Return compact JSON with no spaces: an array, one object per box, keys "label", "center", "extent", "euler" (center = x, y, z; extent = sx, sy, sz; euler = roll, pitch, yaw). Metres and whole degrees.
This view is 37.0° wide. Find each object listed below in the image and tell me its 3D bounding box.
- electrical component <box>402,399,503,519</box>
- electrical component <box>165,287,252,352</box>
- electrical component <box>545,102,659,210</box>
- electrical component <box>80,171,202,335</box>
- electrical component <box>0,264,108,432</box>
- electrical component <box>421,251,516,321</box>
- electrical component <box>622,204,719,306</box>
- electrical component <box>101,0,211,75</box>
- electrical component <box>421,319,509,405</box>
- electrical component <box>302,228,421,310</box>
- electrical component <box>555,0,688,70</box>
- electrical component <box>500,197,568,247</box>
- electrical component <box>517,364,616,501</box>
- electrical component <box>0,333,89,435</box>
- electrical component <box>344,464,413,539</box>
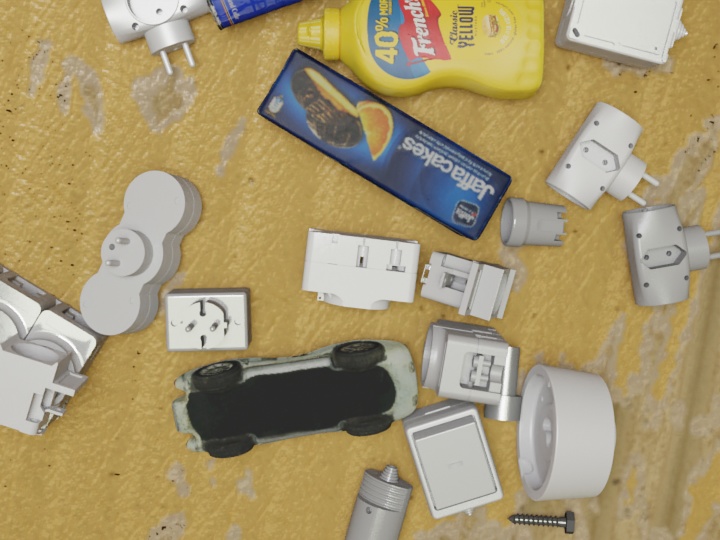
[{"label":"electrical component","center":[0.078,0.159,0.883],"extent":[0.062,0.061,0.096],"euler":[-17,96,1]},{"label":"electrical component","center":[-0.123,0.042,0.860],"extent":[0.066,0.076,0.047],"euler":[-1,96,-1]},{"label":"electrical component","center":[0.204,-0.082,0.870],"extent":[0.079,0.043,0.077],"euler":[33,94,-4]},{"label":"electrical component","center":[-0.180,-0.013,0.850],"extent":[0.052,0.074,0.138],"euler":[26,95,12]},{"label":"electrical component","center":[-0.293,0.052,0.865],"extent":[0.150,0.061,0.089],"euler":[32,94,-4]},{"label":"electrical component","center":[0.086,0.011,0.865],"extent":[0.064,0.081,0.042],"euler":[18,95,20]},{"label":"electrical component","center":[0.259,-0.015,0.877],"extent":[0.079,0.043,0.077],"euler":[-10,96,-1]},{"label":"electrical component","center":[-0.155,-0.195,0.852],"extent":[0.077,0.044,0.079],"euler":[-20,96,1]},{"label":"electrical component","center":[0.081,0.072,0.860],"extent":[0.056,0.089,0.050],"euler":[9,95,-2]},{"label":"electrical component","center":[0.000,0.000,0.871],"extent":[0.089,0.050,0.055],"euler":[7,95,-2]},{"label":"electrical component","center":[0.210,-0.197,0.850],"extent":[0.096,0.061,0.061],"euler":[14,95,-2]},{"label":"electrical component","center":[0.142,-0.038,0.876],"extent":[0.046,0.040,0.040],"euler":[4,96,-8]},{"label":"electrical component","center":[0.170,0.131,0.861],"extent":[0.060,0.108,0.108],"euler":[4,96,-7]},{"label":"electrical component","center":[-0.254,0.088,0.816],"extent":[0.081,0.042,0.063],"euler":[18,97,-2]},{"label":"electrical component","center":[0.016,0.202,0.895],"extent":[0.043,0.043,0.081],"euler":[15,95,-2]}]
